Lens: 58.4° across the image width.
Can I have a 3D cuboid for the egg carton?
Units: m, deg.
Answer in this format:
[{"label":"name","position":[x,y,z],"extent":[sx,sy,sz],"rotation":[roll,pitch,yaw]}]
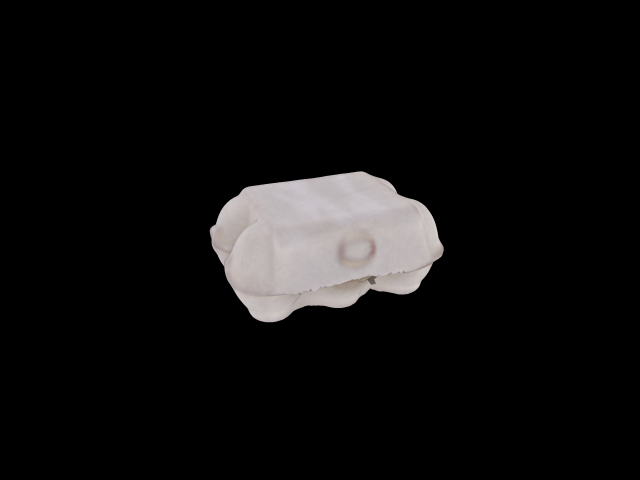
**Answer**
[{"label":"egg carton","position":[0.004,0.001,0.400],"extent":[0.150,0.069,0.107],"rotation":[-10,28,-20]}]
